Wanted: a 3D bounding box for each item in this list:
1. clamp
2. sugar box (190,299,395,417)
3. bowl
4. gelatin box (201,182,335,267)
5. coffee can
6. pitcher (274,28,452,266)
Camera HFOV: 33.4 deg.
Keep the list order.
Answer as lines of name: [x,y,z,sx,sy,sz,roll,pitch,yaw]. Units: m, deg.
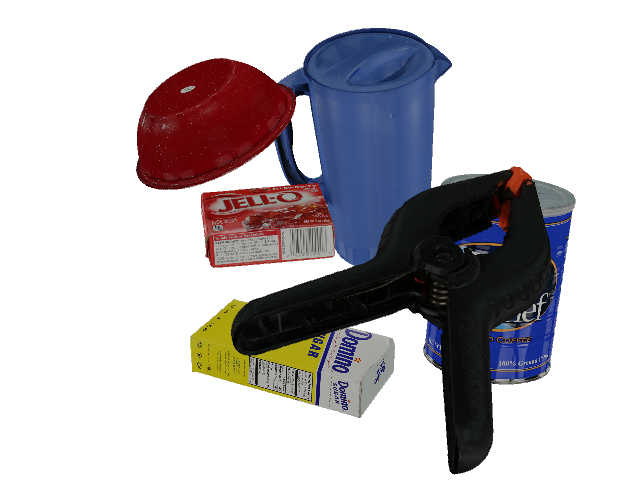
clamp: [0.058,0.027,0.473,0.120,0.039,0.171,38,55,24]
sugar box: [-0.026,0.108,1.016,0.176,0.048,0.093,9,25,21]
bowl: [-0.106,-0.116,0.962,0.162,0.055,0.162,-20,33,13]
gelatin box: [-0.039,-0.012,0.756,0.089,0.030,0.073,-5,26,-7]
coffee can: [0.138,0.028,0.837,0.103,0.140,0.103,4,17,-1]
pitcher: [0.048,-0.089,1.126,0.149,0.243,0.144,18,43,28]
